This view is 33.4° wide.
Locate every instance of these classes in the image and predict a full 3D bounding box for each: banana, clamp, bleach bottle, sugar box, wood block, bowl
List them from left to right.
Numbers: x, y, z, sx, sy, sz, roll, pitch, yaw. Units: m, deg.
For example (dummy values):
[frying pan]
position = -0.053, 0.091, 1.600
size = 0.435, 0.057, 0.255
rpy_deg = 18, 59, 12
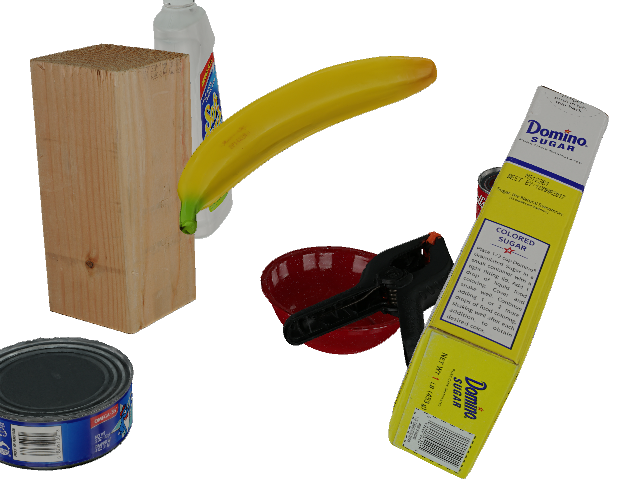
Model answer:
[wood block]
position = -0.161, -0.044, 0.847
size = 0.091, 0.206, 0.090
rpy_deg = 12, 23, 27
[bleach bottle]
position = -0.137, -0.134, 1.089
size = 0.068, 0.251, 0.102
rpy_deg = 5, 28, 14
[banana]
position = -0.019, -0.071, 0.687
size = 0.197, 0.037, 0.070
rpy_deg = -35, 53, -12
[bowl]
position = 0.019, 0.067, 1.077
size = 0.162, 0.055, 0.162
rpy_deg = 4, 28, -2
[clamp]
position = 0.065, 0.046, 0.851
size = 0.120, 0.039, 0.171
rpy_deg = 20, 42, 35
[sugar box]
position = 0.088, 0.015, 0.506
size = 0.048, 0.093, 0.176
rpy_deg = 25, 49, 11

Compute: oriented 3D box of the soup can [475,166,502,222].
[soup can]
position = 0.210, -0.024, 1.211
size = 0.068, 0.102, 0.068
rpy_deg = -2, 33, 1

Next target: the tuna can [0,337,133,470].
[tuna can]
position = -0.144, 0.087, 0.575
size = 0.086, 0.034, 0.086
rpy_deg = 2, 23, -1
